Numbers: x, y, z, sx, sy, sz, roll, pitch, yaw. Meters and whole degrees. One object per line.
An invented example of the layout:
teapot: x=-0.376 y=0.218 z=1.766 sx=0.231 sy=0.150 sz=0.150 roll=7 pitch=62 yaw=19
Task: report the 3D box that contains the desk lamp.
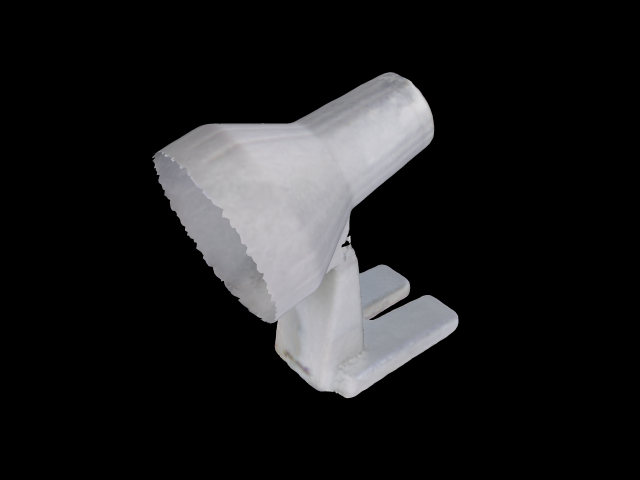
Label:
desk lamp: x=0.004 y=0.001 z=0.400 sx=0.204 sy=0.214 sz=0.117 roll=-24 pitch=41 yaw=-31
